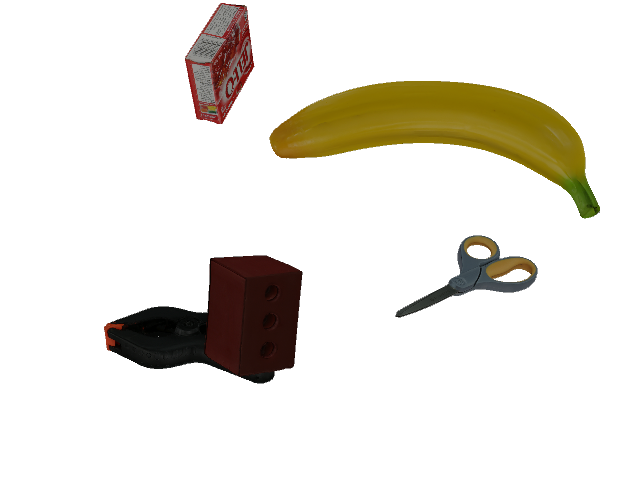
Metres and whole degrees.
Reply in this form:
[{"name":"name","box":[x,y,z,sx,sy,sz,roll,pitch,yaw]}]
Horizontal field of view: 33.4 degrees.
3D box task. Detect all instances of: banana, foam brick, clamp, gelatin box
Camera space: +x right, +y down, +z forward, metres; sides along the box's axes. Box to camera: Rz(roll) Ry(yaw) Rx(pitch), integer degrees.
[{"name":"banana","box":[0.071,-0.065,0.634,0.198,0.069,0.037,11,-35,11]},{"name":"foam brick","box":[-0.051,0.055,0.801,0.052,0.078,0.051,-5,16,-36]},{"name":"clamp","box":[-0.120,0.089,1.042,0.171,0.039,0.120,8,26,5]},{"name":"gelatin box","box":[-0.091,-0.165,0.989,0.030,0.089,0.073,13,-40,14]}]

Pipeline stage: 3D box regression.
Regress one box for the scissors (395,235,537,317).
[{"name":"scissors","box":[0.139,0.035,1.122,0.201,0.016,0.096,-8,40,-30]}]
